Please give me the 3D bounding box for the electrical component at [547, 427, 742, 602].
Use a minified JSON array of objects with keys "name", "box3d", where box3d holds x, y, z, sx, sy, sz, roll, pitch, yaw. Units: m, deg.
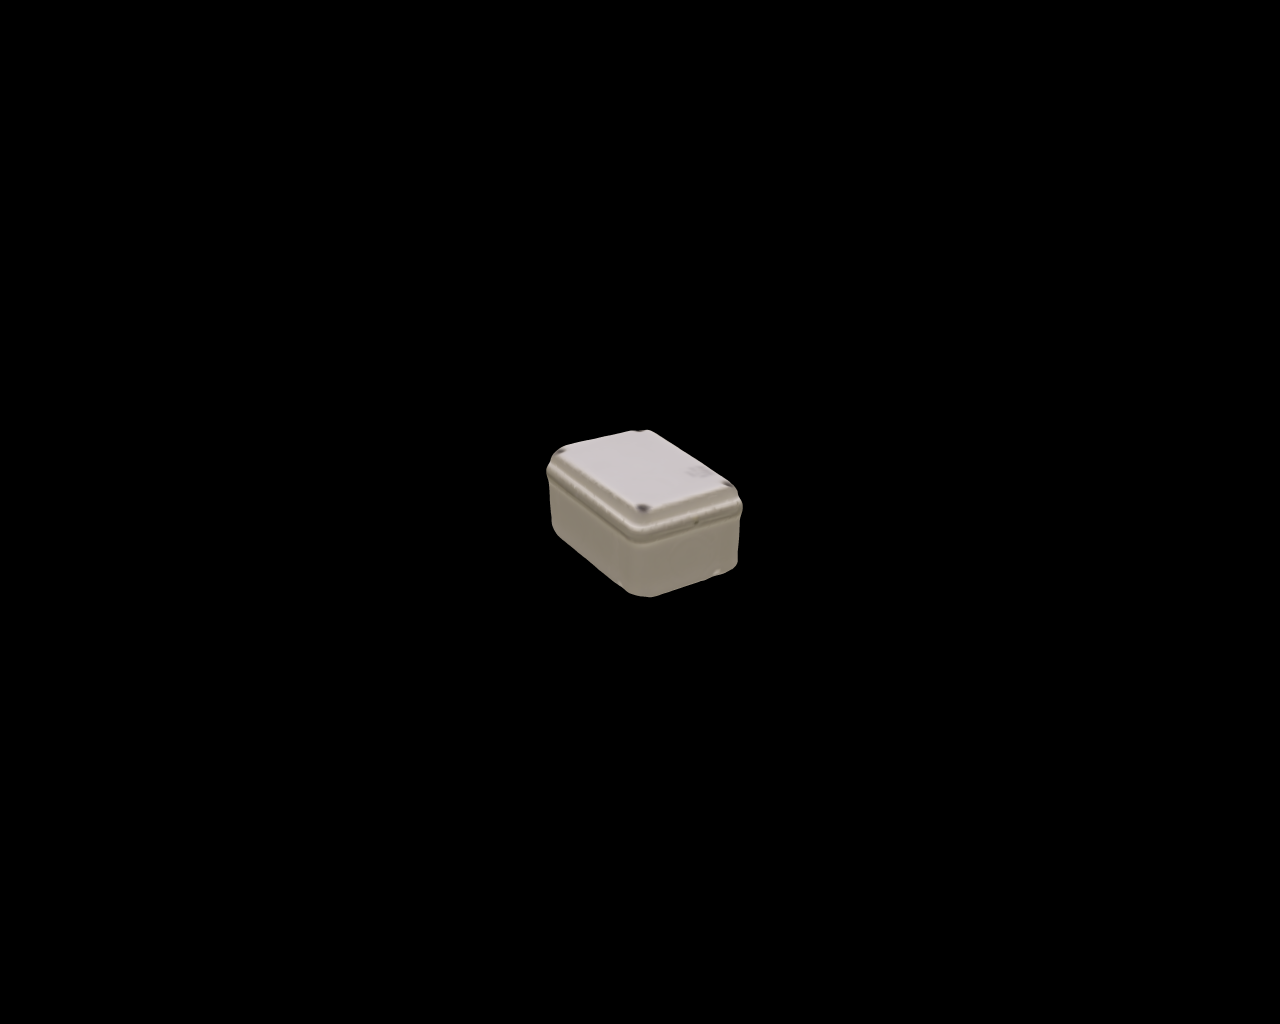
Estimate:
[{"name":"electrical component","box3d":[0.001,-0.003,0.650,0.078,0.057,0.113,-16,31,-28]}]
